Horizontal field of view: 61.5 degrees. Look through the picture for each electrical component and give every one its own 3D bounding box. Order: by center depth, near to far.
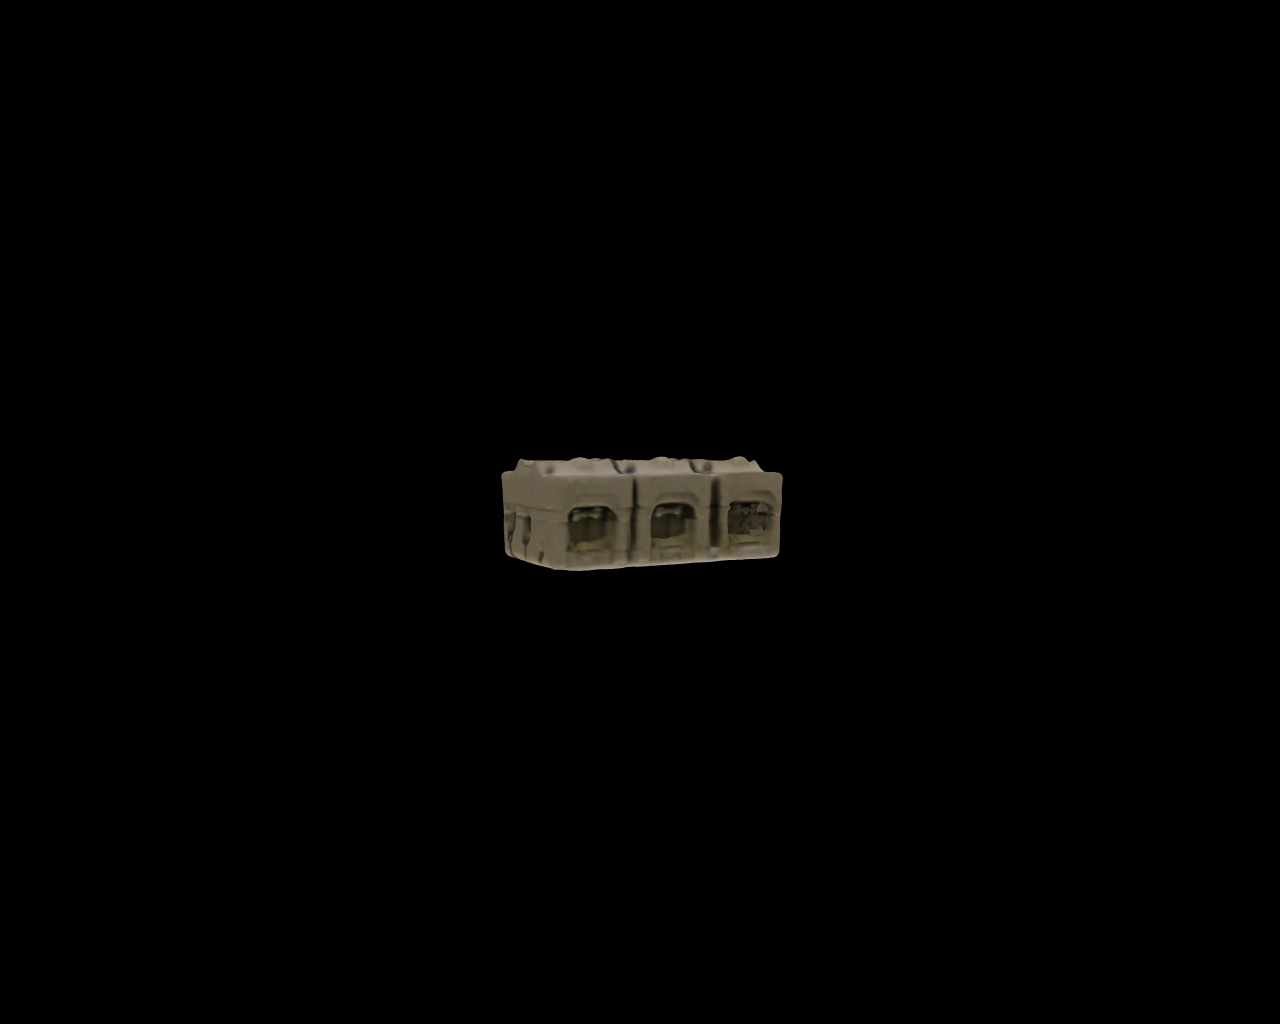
[{"bbox_3d":[0.001,-0.003,0.650,0.150,0.061,0.089,-2,4,-27],"label":"electrical component"}]
